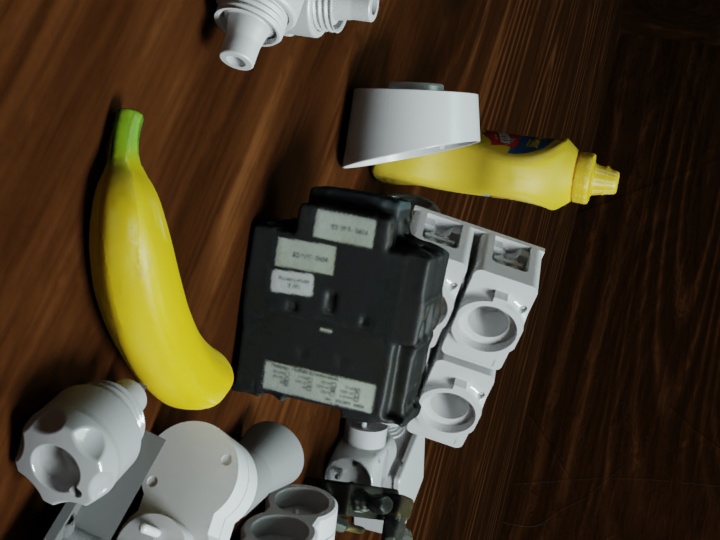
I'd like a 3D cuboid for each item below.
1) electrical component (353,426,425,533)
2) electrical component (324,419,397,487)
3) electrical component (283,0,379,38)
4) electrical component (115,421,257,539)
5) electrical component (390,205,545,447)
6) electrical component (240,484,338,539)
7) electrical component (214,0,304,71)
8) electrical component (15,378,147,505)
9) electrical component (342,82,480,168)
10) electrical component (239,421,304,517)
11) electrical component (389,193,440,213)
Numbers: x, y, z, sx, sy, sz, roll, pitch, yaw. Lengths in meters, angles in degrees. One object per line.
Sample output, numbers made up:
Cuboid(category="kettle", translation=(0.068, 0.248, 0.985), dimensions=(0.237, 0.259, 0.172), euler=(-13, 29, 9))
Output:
Cuboid(category="electrical component", translation=(0.028, 0.198, 1.045), dimensions=(0.099, 0.048, 0.099), euler=(-61, 157, -49))
Cuboid(category="electrical component", translation=(0.003, 0.151, 0.932), dimensions=(0.077, 0.043, 0.079), euler=(-36, 135, -69))
Cuboid(category="electrical component", translation=(-0.021, -0.147, 0.585), dimensions=(0.048, 0.062, 0.048), euler=(11, 90, -75))
Cuboid(category="electrical component", translation=(-0.098, 0.142, 0.533), dimensions=(0.073, 0.052, 0.138), euler=(64, 41, -67))
Cuboid(category="electrical component", translation=(0.063, 0.053, 0.857), dimensions=(0.060, 0.105, 0.186), euler=(-72, -179, -51))
Cuboid(category="electrical component", translation=(-0.058, 0.209, 0.732), dimensions=(0.138, 0.052, 0.073), euler=(-41, 140, -68))
Cuboid(category="electrical component", translation=(-0.051, -0.129, 0.527), dimensions=(0.043, 0.043, 0.062), euler=(62, 43, -67))
Cuboid(category="electrical component", translation=(-0.111, 0.067, 0.450), dimensions=(0.062, 0.043, 0.043), euler=(-52, 150, -62))
Cuboid(category="electrical component", translation=(0.038, -0.103, 0.778), dimensions=(0.099, 0.099, 0.064), euler=(-22, 116, -72))
Cuboid(category="electrical component", translation=(-0.068, 0.124, 0.660), dimensions=(0.065, 0.044, 0.044), euler=(-32, 131, -64))
Cuboid(category="electrical component", translation=(0.037, -0.031, 0.906), dimensions=(0.055, 0.055, 0.047), euler=(-58, 158, -53))
